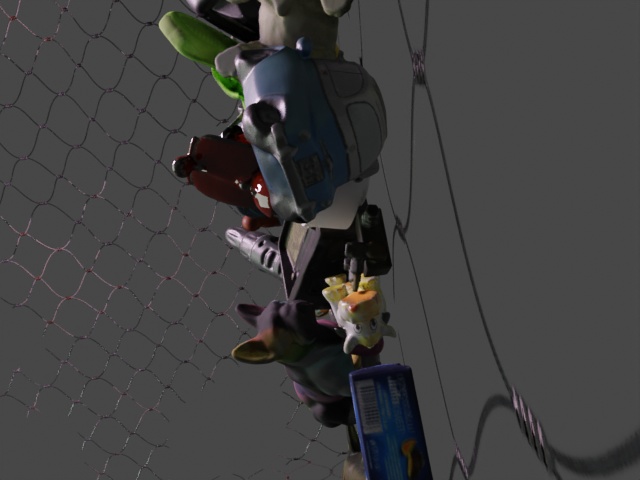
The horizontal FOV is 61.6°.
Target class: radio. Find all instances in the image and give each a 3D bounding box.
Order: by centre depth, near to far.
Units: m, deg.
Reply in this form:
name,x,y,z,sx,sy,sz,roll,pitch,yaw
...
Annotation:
name,x,y,z,sx,sy,sz,roll,pitch,yaw
radio,-0.002,-0.002,0.744,0.229,0.073,0.131,110,155,-54

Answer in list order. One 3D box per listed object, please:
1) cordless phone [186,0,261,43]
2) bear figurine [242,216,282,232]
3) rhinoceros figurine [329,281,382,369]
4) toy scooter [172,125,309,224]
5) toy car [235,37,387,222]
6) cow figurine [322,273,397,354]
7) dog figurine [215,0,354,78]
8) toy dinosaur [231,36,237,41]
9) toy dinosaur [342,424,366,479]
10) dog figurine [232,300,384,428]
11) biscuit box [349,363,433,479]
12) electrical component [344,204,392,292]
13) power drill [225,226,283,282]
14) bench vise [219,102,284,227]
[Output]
name,x,y,z,sx,sy,sz,roll,pitch,yaw
cordless phone,-0.055,-0.310,0.587,0.146,0.089,0.184,6,-76,-58
bear figurine,-0.040,-0.052,0.978,0.131,0.196,0.120,79,178,-56
rhinoceros figurine,0.050,0.121,0.861,0.112,0.073,0.190,51,-151,-87
toy scooter,-0.071,-0.077,0.537,0.184,0.135,0.075,-95,16,-61
toy car,-0.002,-0.091,0.405,0.162,0.103,0.109,-106,-3,-56
cow figurine,0.047,0.089,0.622,0.167,0.068,0.098,-69,-37,-84
dog figurine,-0.009,-0.207,0.563,0.172,0.121,0.190,-65,-16,9
toy dinosaur,-0.065,-0.336,1.073,0.131,0.192,0.405,-49,50,49
toy dinosaur,0.080,0.373,0.844,0.471,0.105,0.198,94,171,-71
dog figurine,-0.024,0.161,0.724,0.191,0.219,0.108,-52,26,37
biscuit box,0.073,0.221,0.508,0.062,0.059,0.202,80,-179,-77
electrical component,0.045,0.011,0.541,0.102,0.045,0.078,82,178,-84
power drill,-0.038,0.036,0.991,0.207,0.232,0.086,22,-86,-50
bench vise,-0.111,-0.118,0.827,0.241,0.129,0.223,20,156,40
